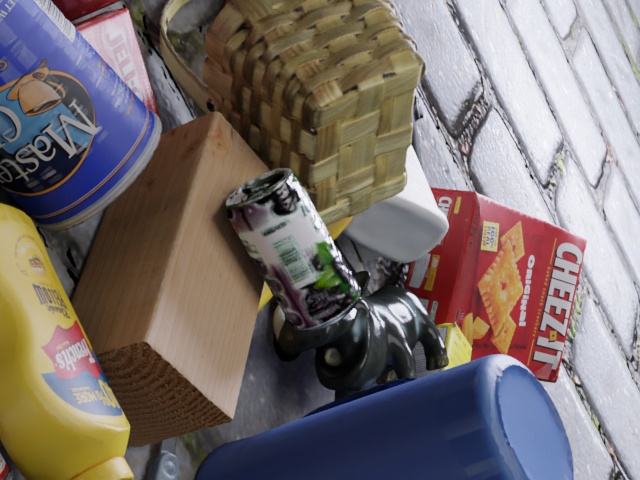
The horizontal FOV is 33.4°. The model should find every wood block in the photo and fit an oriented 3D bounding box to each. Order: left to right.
[{"bbox_3d":[-0.099,0.023,0.726,0.090,0.090,0.206,48,37,-34],"label":"wood block"}]

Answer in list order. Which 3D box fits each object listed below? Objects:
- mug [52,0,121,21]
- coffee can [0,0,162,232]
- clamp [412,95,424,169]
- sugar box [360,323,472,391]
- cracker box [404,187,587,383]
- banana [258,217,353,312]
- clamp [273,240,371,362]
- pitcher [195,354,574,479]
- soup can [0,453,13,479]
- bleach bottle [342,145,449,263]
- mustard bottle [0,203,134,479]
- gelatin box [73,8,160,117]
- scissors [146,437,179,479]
[{"bbox_3d":[-0.185,-0.187,0.722,0.117,0.093,0.081,-31,107,-28],"label":"mug"},{"bbox_3d":[-0.179,-0.088,0.645,0.140,0.103,0.102,49,36,-32],"label":"coffee can"},{"bbox_3d":[0.089,-0.128,1.135,0.171,0.039,0.120,56,25,-61],"label":"clamp"},{"bbox_3d":[0.076,0.156,0.930,0.048,0.093,0.176,52,36,-31],"label":"sugar box"},{"bbox_3d":[0.180,0.051,1.094,0.213,0.072,0.164,17,85,-43],"label":"cracker box"},{"bbox_3d":[-0.041,0.031,0.826,0.197,0.070,0.037,-49,122,-45],"label":"banana"},{"bbox_3d":[-0.006,0.001,0.942,0.164,0.036,0.210,5,69,-57],"label":"clamp"},{"bbox_3d":[0.043,0.159,0.724,0.144,0.243,0.149,13,55,-53],"label":"pitcher"},{"bbox_3d":[-0.207,0.091,0.530,0.102,0.069,0.068,64,31,-10],"label":"soup can"},{"bbox_3d":[0.046,-0.099,1.022,0.102,0.068,0.251,25,36,-33],"label":"bleach bottle"},{"bbox_3d":[-0.153,0.073,0.584,0.192,0.058,0.096,60,5,14],"label":"mustard bottle"},{"bbox_3d":[-0.152,-0.113,0.757,0.073,0.030,0.089,-48,129,-58],"label":"gelatin box"},{"bbox_3d":[-0.095,0.172,0.716,0.096,0.016,0.201,52,36,-26],"label":"scissors"}]
